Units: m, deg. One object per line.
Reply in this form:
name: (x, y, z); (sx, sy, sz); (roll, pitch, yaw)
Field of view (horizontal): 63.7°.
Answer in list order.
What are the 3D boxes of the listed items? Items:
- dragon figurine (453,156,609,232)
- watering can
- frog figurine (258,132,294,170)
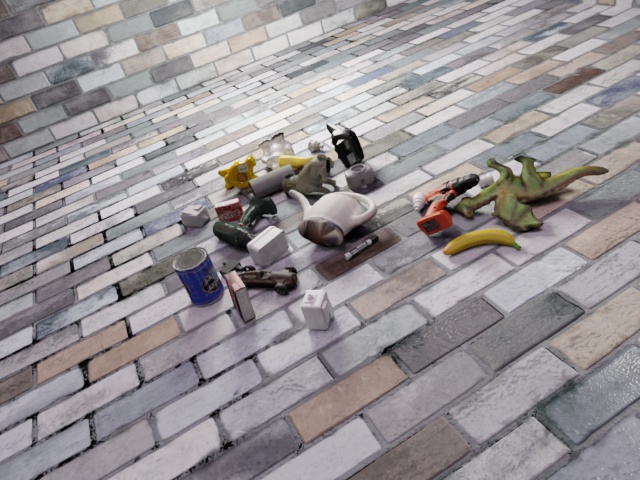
dragon figurine: (0.584, -0.118, 1.452); (0.410, 0.120, 0.248); (1, 55, 27)
watering can: (0.005, -0.081, 1.611); (0.348, 0.102, 0.229); (8, 41, 31)
frog figurine: (-0.165, -0.331, 2.063); (0.138, 0.120, 0.162); (-18, 69, -16)
